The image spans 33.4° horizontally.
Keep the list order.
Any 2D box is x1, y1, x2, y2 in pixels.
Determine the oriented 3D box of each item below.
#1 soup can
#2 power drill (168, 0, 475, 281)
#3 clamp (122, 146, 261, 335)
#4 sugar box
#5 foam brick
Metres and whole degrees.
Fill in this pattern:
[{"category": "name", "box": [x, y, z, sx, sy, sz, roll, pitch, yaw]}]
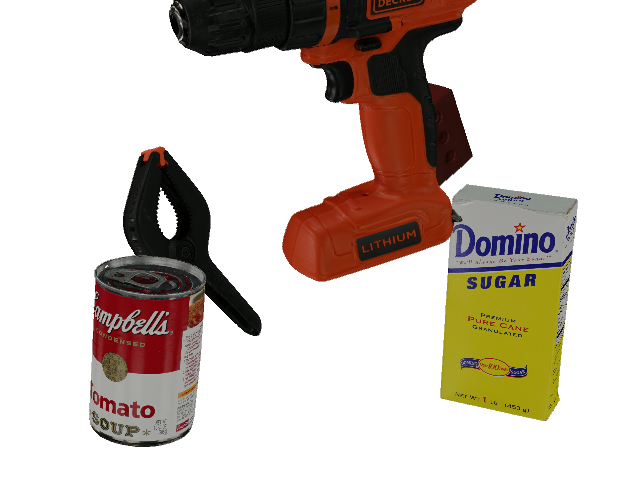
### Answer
[{"category": "soup can", "box": [-0.109, 0.068, 0.667, 0.068, 0.102, 0.068, 6, 18, -2]}, {"category": "power drill", "box": [0.011, -0.073, 0.602, 0.184, 0.188, 0.057, -16, 32, -21]}, {"category": "clamp", "box": [-0.130, 0.016, 1.017, 0.036, 0.210, 0.164, -7, 0, 45]}, {"category": "sugar box", "box": [0.148, 0.049, 0.850, 0.093, 0.176, 0.048, 9, 23, 23]}, {"category": "foam brick", "box": [0.096, -0.099, 0.980, 0.053, 0.078, 0.051, -41, 38, -21]}]
